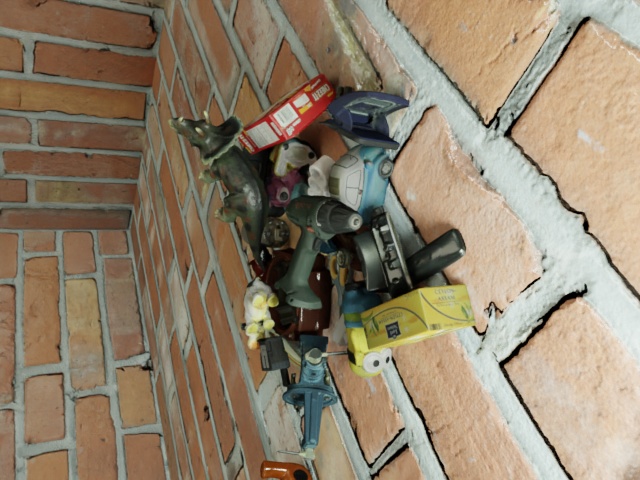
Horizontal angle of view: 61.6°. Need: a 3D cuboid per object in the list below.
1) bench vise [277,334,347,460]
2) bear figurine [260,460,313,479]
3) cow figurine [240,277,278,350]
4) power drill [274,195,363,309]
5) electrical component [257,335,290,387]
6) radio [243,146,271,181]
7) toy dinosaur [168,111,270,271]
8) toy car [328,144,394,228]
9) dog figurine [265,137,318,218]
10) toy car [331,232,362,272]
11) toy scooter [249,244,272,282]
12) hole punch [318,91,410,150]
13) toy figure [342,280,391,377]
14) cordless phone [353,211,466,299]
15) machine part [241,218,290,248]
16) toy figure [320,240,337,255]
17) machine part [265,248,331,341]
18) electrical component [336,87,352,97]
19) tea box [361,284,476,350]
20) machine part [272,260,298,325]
[{"bbox_3d":[-0.015,0.329,1.128,0.223,0.129,0.241,119,158,-55],"label":"bench vise"},{"bbox_3d":[-0.091,0.632,1.296,0.120,0.132,0.195,56,132,51],"label":"bear figurine"},{"bbox_3d":[-0.155,0.175,1.279,0.098,0.068,0.167,50,134,49],"label":"cow figurine"},{"bbox_3d":[-0.013,0.019,0.986,0.232,0.086,0.207,34,117,58],"label":"power drill"},{"bbox_3d":[-0.104,0.280,1.233,0.075,0.048,0.119,-20,78,62],"label":"electrical component"},{"bbox_3d":[-0.179,-0.181,1.450,0.131,0.073,0.229,-102,20,-68],"label":"radio"},{"bbox_3d":[-0.183,-0.120,1.226,0.404,0.131,0.192,60,158,-7],"label":"toy dinosaur"},{"bbox_3d":[0.066,-0.106,1.006,0.109,0.103,0.161,31,116,59],"label":"toy car"},{"bbox_3d":[-0.094,-0.147,1.303,0.219,0.108,0.191,-168,78,-64],"label":"dog figurine"},{"bbox_3d":[0.049,-0.008,1.053,0.202,0.089,0.053,57,138,47],"label":"toy car"},{"bbox_3d":[-0.143,0.090,1.410,0.135,0.075,0.183,-158,50,-70],"label":"toy scooter"},{"bbox_3d":[0.082,-0.220,0.948,0.116,0.142,0.092,35,119,44],"label":"hole punch"},{"bbox_3d":[0.084,0.164,1.002,0.089,0.082,0.180,147,112,-79],"label":"toy figure"},{"bbox_3d":[0.151,0.005,0.894,0.184,0.088,0.146,-38,57,43],"label":"cordless phone"},{"bbox_3d":[-0.148,-0.020,1.435,0.243,0.079,0.079,5,96,63],"label":"machine part"},{"bbox_3d":[-0.001,-0.005,1.184,0.064,0.057,0.155,-60,24,-11],"label":"toy figure"},{"bbox_3d":[-0.057,0.124,1.258,0.202,0.087,0.200,14,103,63],"label":"machine part"},{"bbox_3d":[0.047,-0.272,1.120,0.063,0.021,0.094,27,115,59],"label":"electrical component"},{"bbox_3d":[0.151,0.125,0.856,0.169,0.098,0.068,-34,62,55],"label":"tea box"},{"bbox_3d":[-0.075,0.114,1.164,0.084,0.039,0.139,154,111,-65],"label":"machine part"}]
